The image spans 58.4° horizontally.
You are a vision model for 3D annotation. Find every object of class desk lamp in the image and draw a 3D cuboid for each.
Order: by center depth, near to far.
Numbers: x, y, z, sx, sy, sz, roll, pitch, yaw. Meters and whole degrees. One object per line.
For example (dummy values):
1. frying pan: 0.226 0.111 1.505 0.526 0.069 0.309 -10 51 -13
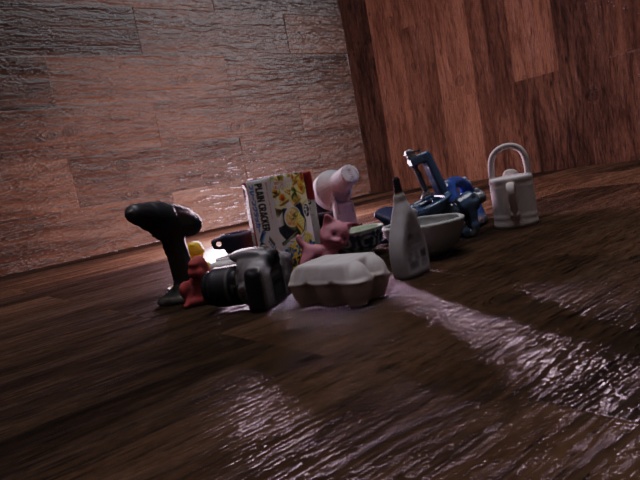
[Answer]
1. desk lamp: 0.071 -0.108 1.660 0.118 0.213 0.202 -13 7 -23

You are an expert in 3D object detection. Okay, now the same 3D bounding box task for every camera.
1. camera: -0.127 0.063 0.990 0.136 0.101 0.143 -8 7 17

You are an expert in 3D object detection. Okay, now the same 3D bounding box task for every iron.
1. iron: 0.362 -0.104 1.486 0.118 0.141 0.259 -6 8 35

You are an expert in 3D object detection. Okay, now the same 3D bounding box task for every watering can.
1. watering can: 0.447 -0.131 1.348 0.101 0.194 0.173 -11 7 -2

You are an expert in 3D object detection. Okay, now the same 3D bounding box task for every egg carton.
1. egg carton: 0.030 0.062 0.890 0.149 0.069 0.107 -5 8 36

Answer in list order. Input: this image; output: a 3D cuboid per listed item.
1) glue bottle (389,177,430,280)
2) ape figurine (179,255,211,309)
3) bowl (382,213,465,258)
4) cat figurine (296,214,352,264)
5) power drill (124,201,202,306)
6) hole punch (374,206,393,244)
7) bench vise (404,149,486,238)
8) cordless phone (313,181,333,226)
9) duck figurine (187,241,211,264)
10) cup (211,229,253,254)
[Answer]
1. glue bottle: 0.145 -0.023 0.982 0.037 0.173 0.078 -3 10 46
2. ape figurine: -0.226 0.075 1.080 0.077 0.092 0.076 -5 8 38
3. bowl: 0.212 -0.004 1.152 0.167 0.075 0.167 -10 6 1
4. cat figurine: 0.011 0.004 1.206 0.128 0.118 0.067 -10 7 0
5. power drill: -0.300 0.020 1.156 0.075 0.208 0.230 -9 7 14
6. hole punch: 0.200 -0.042 1.426 0.100 0.091 0.109 -5 8 37
7. bench vise: 0.266 -0.105 1.301 0.208 0.220 0.121 -14 8 -30
8. cordless phone: -0.024 -0.087 1.754 0.148 0.185 0.094 -14 7 -27
9. duck figurine: -0.328 0.047 1.515 0.077 0.086 0.104 -10 7 4
10. cup: -0.215 0.028 1.458 0.118 0.095 0.091 -14 8 -31
